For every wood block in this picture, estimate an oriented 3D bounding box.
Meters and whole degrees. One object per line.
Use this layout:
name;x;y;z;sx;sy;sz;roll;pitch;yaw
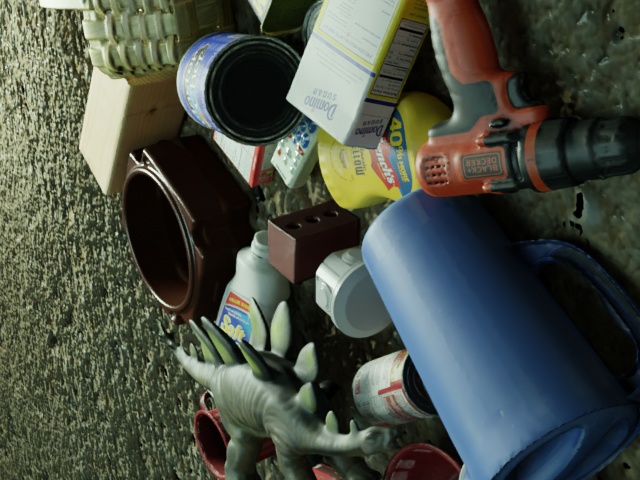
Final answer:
wood block;-0.231;-0.160;1.331;0.090;0.090;0.206;58;146;23

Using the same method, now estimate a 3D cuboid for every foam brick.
foam brick;-0.007;0.001;1.063;0.053;0.078;0.051;36;136;46

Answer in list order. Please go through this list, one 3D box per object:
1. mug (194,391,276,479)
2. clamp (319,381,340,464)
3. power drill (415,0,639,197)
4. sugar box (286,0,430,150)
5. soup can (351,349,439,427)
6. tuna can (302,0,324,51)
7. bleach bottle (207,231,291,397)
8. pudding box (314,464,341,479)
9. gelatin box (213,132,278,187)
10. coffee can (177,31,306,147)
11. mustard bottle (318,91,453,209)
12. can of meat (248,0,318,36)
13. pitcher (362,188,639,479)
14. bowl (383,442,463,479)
mug;-0.107;0.235;1.344;0.117;0.081;0.093;55;146;26
clamp;-0.012;0.197;1.211;0.172;0.039;0.120;18;120;54
power drill;0.138;-0.125;0.758;0.185;0.057;0.187;-5;96;39
sugar box;0.041;-0.173;0.874;0.093;0.048;0.176;44;122;41
soup can;0.081;0.137;1.000;0.102;0.068;0.068;-31;79;59
tuna can;0.022;-0.177;0.966;0.086;0.033;0.086;35;133;46
bleach bottle;-0.083;0.092;1.252;0.103;0.067;0.251;45;138;38
pudding box;0.010;0.320;1.242;0.090;0.039;0.113;9;111;58
gelatin box;-0.080;-0.114;1.169;0.089;0.030;0.073;52;146;30
coffee can;-0.077;-0.150;1.039;0.140;0.102;0.103;-146;45;-69
mustard bottle;0.071;-0.077;0.914;0.192;0.058;0.096;0;100;58
can of meat;-0.038;-0.258;1.000;0.084;0.057;0.102;61;148;23
pitcher;0.136;0.067;0.817;0.145;0.149;0.243;100;149;-50
bowl;0.124;0.264;0.994;0.162;0.055;0.162;13;106;57
